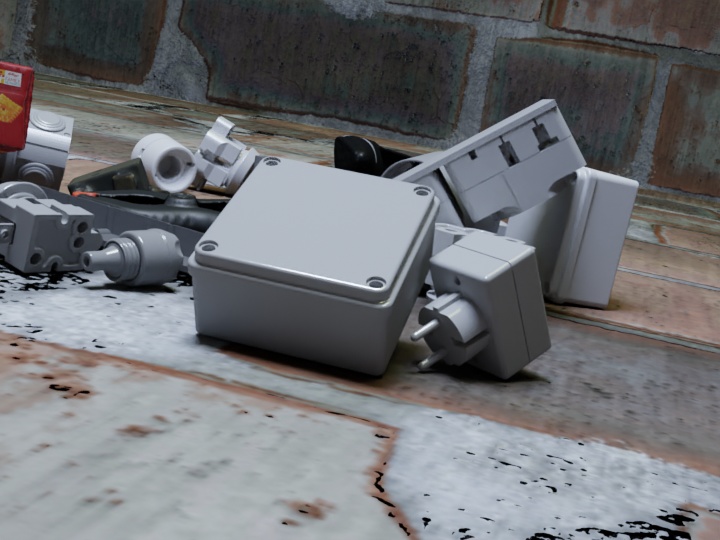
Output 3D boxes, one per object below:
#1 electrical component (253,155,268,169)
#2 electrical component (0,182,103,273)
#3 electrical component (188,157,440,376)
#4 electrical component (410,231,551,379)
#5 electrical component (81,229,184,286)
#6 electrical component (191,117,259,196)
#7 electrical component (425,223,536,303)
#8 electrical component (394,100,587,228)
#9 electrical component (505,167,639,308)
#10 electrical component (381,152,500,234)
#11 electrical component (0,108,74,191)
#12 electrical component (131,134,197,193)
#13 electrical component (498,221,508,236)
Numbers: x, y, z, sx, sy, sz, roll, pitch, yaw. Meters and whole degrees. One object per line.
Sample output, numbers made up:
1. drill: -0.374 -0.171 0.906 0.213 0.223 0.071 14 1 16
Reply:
1. electrical component: -0.068 -0.074 1.028 0.078 0.057 0.058 15 11 28
2. electrical component: -0.203 -0.026 0.664 0.055 0.048 0.066 26 17 33
3. electrical component: -0.022 -0.005 0.585 0.109 0.056 0.108 12 38 13
4. electrical component: 0.058 0.027 0.588 0.077 0.065 0.047 -31 31 -28
5. electrical component: -0.139 -0.007 0.649 0.035 0.035 0.061 18 16 40
6. electrical component: -0.144 -0.115 1.149 0.057 0.078 0.058 31 10 -3
7. electrical component: 0.077 0.004 0.736 0.078 0.057 0.058 18 13 38
8. electrical component: 0.072 -0.058 0.814 0.186 0.060 0.105 -27 6 9
9. electrical component: 0.170 -0.034 0.893 0.056 0.108 0.109 10 10 -19
10. electrical component: 0.062 -0.051 0.918 0.099 0.099 0.064 18 19 38
11. electrical component: -0.269 -0.095 0.888 0.051 0.080 0.080 12 9 -19
12. electrical component: -0.198 -0.107 1.093 0.055 0.055 0.047 2 16 -37
13. electrical component: 0.117 -0.025 0.974 0.045 0.045 0.055 8 11 -11
